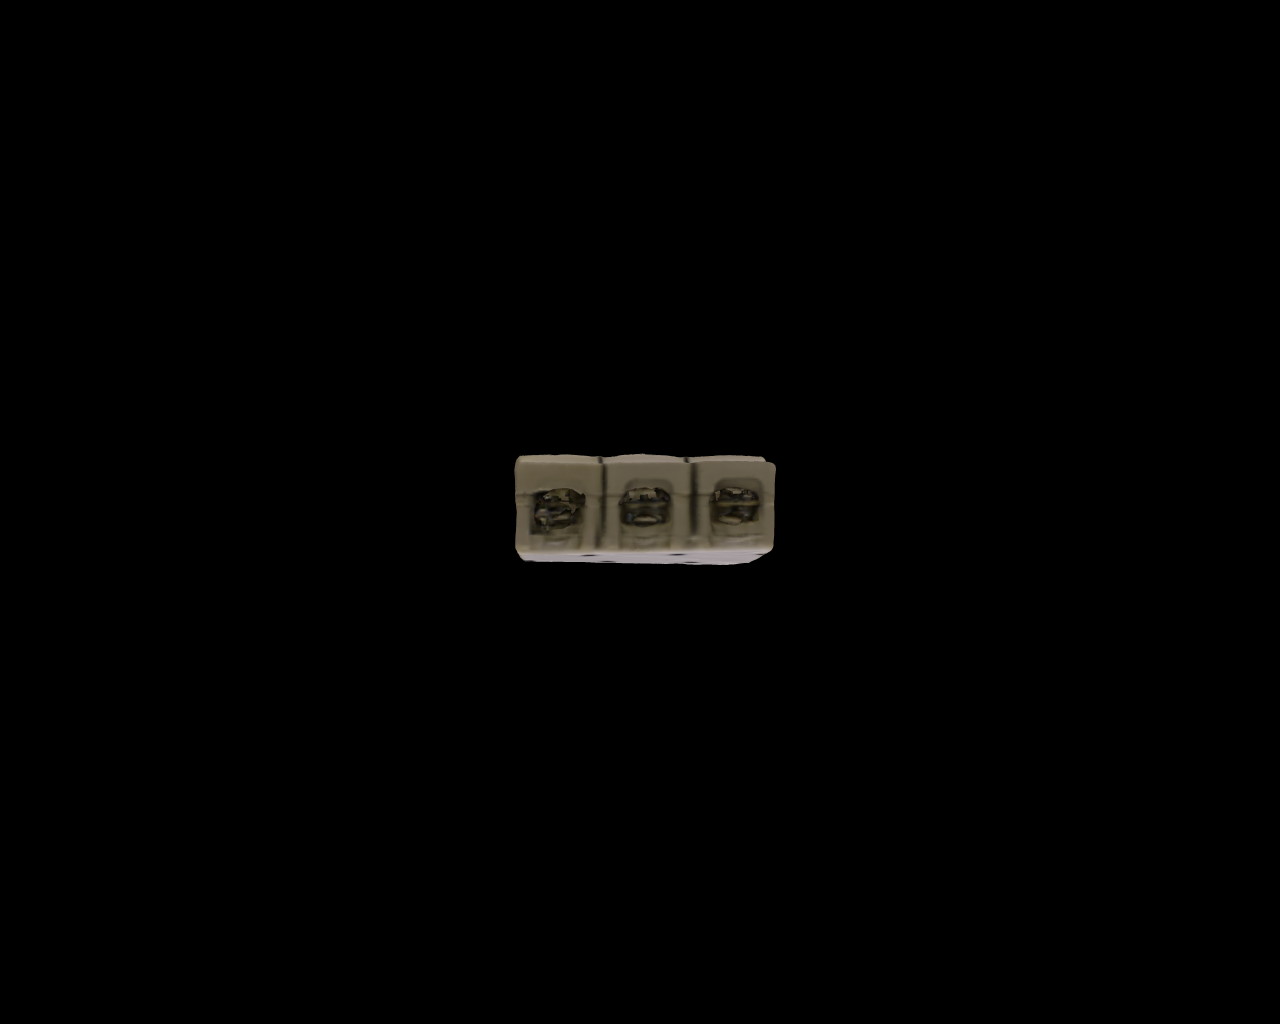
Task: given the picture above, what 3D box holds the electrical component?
[{"bbox_3d":[0.001,-0.003,0.650,0.150,0.061,0.089,1,-7,-5],"label":"electrical component"}]
